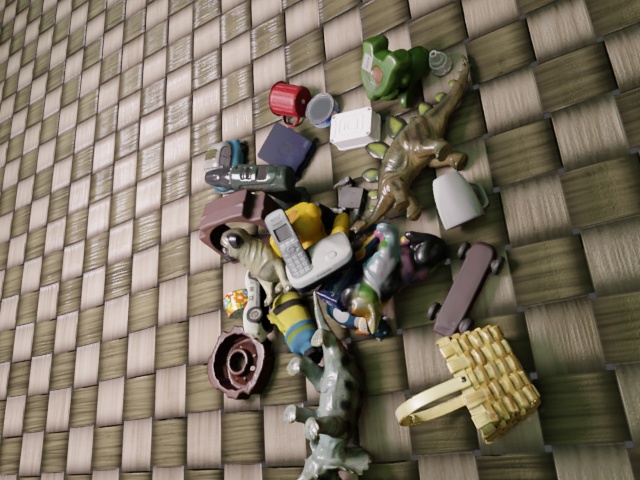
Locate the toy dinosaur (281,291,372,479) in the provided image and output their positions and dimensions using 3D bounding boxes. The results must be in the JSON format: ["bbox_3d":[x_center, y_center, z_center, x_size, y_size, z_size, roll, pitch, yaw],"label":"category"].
[{"bbox_3d":[0.032,0.316,1.104,0.131,0.192,0.405,-17,50,41],"label":"toy dinosaur"}]

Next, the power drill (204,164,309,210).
[{"bbox_3d":[-0.139,-0.130,1.319,0.232,0.207,0.086,-1,68,31],"label":"power drill"}]

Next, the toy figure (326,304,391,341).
[{"bbox_3d":[0.082,0.172,1.167,0.155,0.058,0.064,22,129,36],"label":"toy figure"}]

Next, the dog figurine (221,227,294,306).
[{"bbox_3d":[-0.124,0.030,1.242,0.121,0.172,0.190,-37,94,25],"label":"dog figurine"}]

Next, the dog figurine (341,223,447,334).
[{"bbox_3d":[0.147,0.086,1.089,0.192,0.108,0.219,13,85,-2],"label":"dog figurine"}]

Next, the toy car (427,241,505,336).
[{"bbox_3d":[0.286,0.098,1.054,0.089,0.053,0.202,24,85,26],"label":"toy car"}]

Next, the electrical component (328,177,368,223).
[{"bbox_3d":[0.067,-0.096,1.267,0.078,0.045,0.102,13,82,38],"label":"electrical component"}]

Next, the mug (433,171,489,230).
[{"bbox_3d":[0.283,-0.087,1.084,0.109,0.081,0.107,-23,85,-10],"label":"mug"}]

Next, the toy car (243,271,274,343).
[{"bbox_3d":[-0.149,0.148,1.292,0.056,0.073,0.202,-15,51,13],"label":"toy car"}]

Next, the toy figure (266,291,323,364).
[{"bbox_3d":[-0.047,0.198,1.230,0.089,0.082,0.180,-40,51,3],"label":"toy figure"}]

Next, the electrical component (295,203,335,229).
[{"bbox_3d":[0.001,-0.057,1.281,0.119,0.074,0.047,1,76,38],"label":"electrical component"}]

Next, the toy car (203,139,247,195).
[{"bbox_3d":[-0.271,-0.214,1.499,0.109,0.103,0.161,-1,76,33],"label":"toy car"}]

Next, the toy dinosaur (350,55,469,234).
[{"bbox_3d":[0.212,-0.203,1.171,0.471,0.105,0.199,-49,50,-1],"label":"toy dinosaur"}]

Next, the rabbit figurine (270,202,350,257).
[{"bbox_3d":[-0.002,-0.004,1.210,0.162,0.173,0.122,-31,23,20],"label":"rabbit figurine"}]

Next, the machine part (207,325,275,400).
[{"bbox_3d":[-0.191,0.298,1.309,0.179,0.056,0.179,-11,69,30],"label":"machine part"}]

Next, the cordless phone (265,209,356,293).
[{"bbox_3d":[-0.021,0.003,1.107,0.147,0.088,0.184,-30,81,7],"label":"cordless phone"}]

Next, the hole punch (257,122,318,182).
[{"bbox_3d":[-0.086,-0.229,1.389,0.116,0.092,0.142,31,90,33],"label":"hole punch"}]

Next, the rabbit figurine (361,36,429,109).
[{"bbox_3d":[0.188,-0.381,1.226,0.121,0.170,0.158,38,139,38],"label":"rabbit figurine"}]

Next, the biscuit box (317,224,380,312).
[{"bbox_3d":[0.076,0.057,1.168,0.063,0.059,0.202,22,70,37],"label":"biscuit box"}]

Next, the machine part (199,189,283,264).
[{"bbox_3d":[-0.174,-0.026,1.306,0.202,0.200,0.087,-15,51,31],"label":"machine part"}]
